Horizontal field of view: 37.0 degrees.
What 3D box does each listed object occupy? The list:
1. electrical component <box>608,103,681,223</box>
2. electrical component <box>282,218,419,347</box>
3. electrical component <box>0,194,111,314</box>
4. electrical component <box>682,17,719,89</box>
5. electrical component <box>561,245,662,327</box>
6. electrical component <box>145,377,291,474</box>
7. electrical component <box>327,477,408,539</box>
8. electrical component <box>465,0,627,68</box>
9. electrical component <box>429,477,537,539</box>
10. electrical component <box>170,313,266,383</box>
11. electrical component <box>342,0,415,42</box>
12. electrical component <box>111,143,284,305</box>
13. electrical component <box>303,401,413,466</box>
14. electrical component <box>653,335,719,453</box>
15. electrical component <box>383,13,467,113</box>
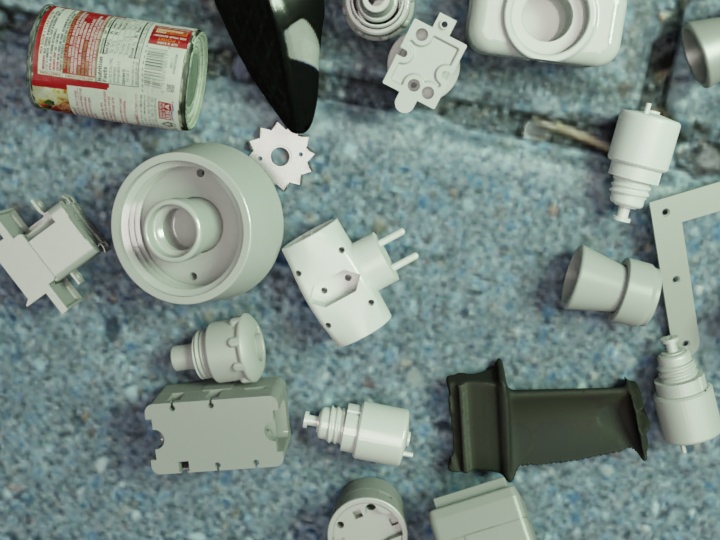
[{"bbox_3d":[0.183,-0.070,0.708,0.040,0.040,0.078,14,100,0],"label":"electrical component"},{"bbox_3d":[0.000,0.000,0.726,0.079,0.043,0.077,-28,98,7],"label":"electrical component"},{"bbox_3d":[-0.210,-0.014,0.734,0.064,0.042,0.081,-35,97,6],"label":"electrical component"},{"bbox_3d":[0.241,-0.147,0.690,0.055,0.045,0.045,-20,99,5],"label":"electrical component"},{"bbox_3d":[0.168,0.011,0.721,0.055,0.045,0.045,15,100,-1],"label":"electrical component"},{"bbox_3d":[-0.096,0.105,0.743,0.089,0.055,0.050,-5,100,3],"label":"electrical component"},{"bbox_3d":[0.006,0.177,0.756,0.055,0.047,0.055,0,100,2],"label":"electrical component"},{"bbox_3d":[0.118,-0.160,0.685,0.095,0.059,0.053,7,100,1],"label":"electrical component"},{"bbox_3d":[0.087,0.182,0.737,0.062,0.096,0.061,-19,70,6],"label":"electrical component"},{"bbox_3d":[-0.099,0.057,0.741,0.062,0.048,0.048,-9,100,11],"label":"electrical component"},{"bbox_3d":[0.011,-0.171,0.686,0.048,0.062,0.048,0,100,2],"label":"electrical component"},{"bbox_3d":[-0.111,-0.029,0.706,0.108,0.060,0.108,2,99,15],"label":"electrical component"},{"bbox_3d":[0.000,0.111,0.748,0.078,0.040,0.040,11,100,1],"label":"electrical component"},{"bbox_3d":[0.220,0.083,0.733,0.040,0.040,0.078,-15,99,5],"label":"electrical component"},{"bbox_3d":[0.041,-0.133,0.695,0.048,0.055,0.066,27,100,-2],"label":"electrical component"}]
